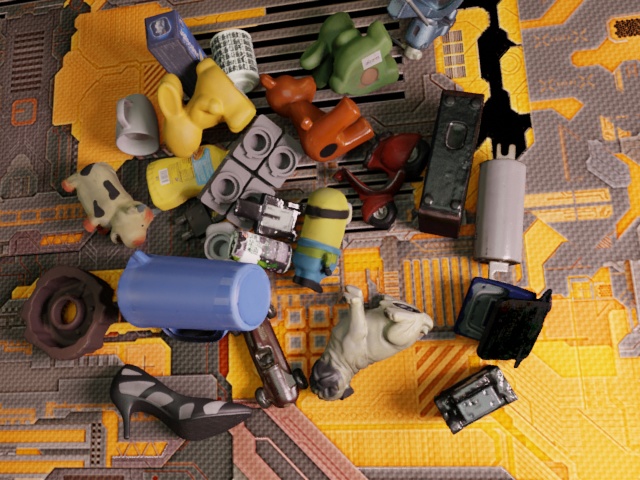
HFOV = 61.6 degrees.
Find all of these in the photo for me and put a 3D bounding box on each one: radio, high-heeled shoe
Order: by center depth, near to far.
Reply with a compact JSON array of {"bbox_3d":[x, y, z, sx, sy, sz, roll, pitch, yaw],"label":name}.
[{"bbox_3d":[0.220,-0.127,0.900,0.073,0.131,0.229,10,81,14],"label":"radio"},{"bbox_3d":[-0.248,0.274,0.958,0.249,0.086,0.145,-5,47,-8],"label":"high-heeled shoe"}]

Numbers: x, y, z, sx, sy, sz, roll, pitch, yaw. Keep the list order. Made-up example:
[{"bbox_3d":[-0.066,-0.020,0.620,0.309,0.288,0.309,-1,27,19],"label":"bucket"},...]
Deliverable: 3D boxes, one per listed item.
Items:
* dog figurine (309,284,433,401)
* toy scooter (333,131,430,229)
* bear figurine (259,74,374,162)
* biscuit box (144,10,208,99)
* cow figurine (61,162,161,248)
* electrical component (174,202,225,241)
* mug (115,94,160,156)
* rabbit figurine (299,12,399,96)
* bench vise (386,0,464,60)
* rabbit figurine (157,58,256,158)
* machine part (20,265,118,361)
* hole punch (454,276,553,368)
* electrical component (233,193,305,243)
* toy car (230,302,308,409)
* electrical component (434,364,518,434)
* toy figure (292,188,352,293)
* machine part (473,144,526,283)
[{"bbox_3d":[0.082,0.188,0.894,0.173,0.121,0.190,17,97,16],"label":"dog figurine"},{"bbox_3d":[0.103,-0.122,0.952,0.135,0.075,0.184,30,89,18],"label":"toy scooter"},{"bbox_3d":[-0.013,-0.237,0.958,0.132,0.120,0.196,-34,64,12],"label":"bear figurine"},{"bbox_3d":[-0.248,-0.330,0.987,0.063,0.202,0.059,-13,75,7],"label":"biscuit box"},{"bbox_3d":[-0.393,-0.067,1.029,0.127,0.085,0.195,-37,74,8],"label":"cow figurine"},{"bbox_3d":[-0.228,-0.039,1.021,0.094,0.021,0.063,-29,75,4],"label":"electrical component"},{"bbox_3d":[-0.363,-0.235,1.045,0.081,0.109,0.107,-15,64,13],"label":"mug"},{"bbox_3d":[0.047,-0.345,1.001,0.159,0.121,0.170,-33,57,10],"label":"rabbit figurine"},{"bbox_3d":[0.171,-0.402,0.903,0.129,0.240,0.223,45,131,7],"label":"bench vise"},{"bbox_3d":[-0.219,-0.225,0.960,0.173,0.122,0.162,-43,119,13],"label":"rabbit figurine"},{"bbox_3d":[-0.473,0.137,1.016,0.179,0.056,0.179,-2,78,10],"label":"machine part"},{"bbox_3d":[0.288,0.125,0.857,0.116,0.092,0.142,9,105,-25],"label":"hole punch"},{"bbox_3d":[-0.092,-0.043,0.935,0.119,0.048,0.074,11,95,-15],"label":"electrical component"},{"bbox_3d":[-0.096,0.194,0.939,0.089,0.053,0.202,-26,77,8],"label":"toy car"},{"bbox_3d":[0.236,0.242,0.826,0.115,0.134,0.058,-33,75,5],"label":"electrical component"},{"bbox_3d":[0.001,-0.002,0.937,0.082,0.089,0.180,18,84,15],"label":"toy figure"},{"bbox_3d":[0.300,-0.045,0.898,0.079,0.079,0.243,6,82,11],"label":"machine part"}]
